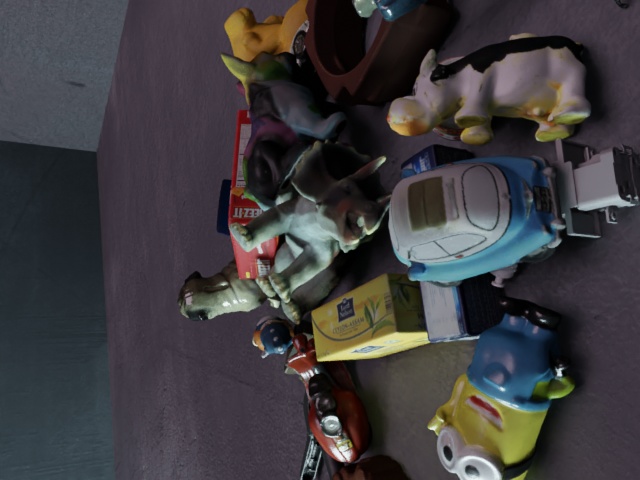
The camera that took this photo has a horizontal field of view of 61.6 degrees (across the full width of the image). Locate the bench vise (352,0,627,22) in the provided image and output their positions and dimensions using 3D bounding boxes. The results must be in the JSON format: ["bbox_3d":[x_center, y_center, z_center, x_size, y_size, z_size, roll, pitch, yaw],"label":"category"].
[{"bbox_3d":[0.139,-0.271,0.490,0.241,0.128,0.224,-28,49,19],"label":"bench vise"}]

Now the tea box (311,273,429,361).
[{"bbox_3d":[0.072,0.095,0.632,0.169,0.098,0.068,-36,56,55],"label":"tea box"}]

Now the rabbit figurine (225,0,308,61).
[{"bbox_3d":[-0.064,-0.330,0.897,0.173,0.122,0.162,-17,74,39],"label":"rabbit figurine"}]

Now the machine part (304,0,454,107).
[{"bbox_3d":[0.067,-0.288,0.680,0.201,0.087,0.201,-59,41,42],"label":"machine part"}]

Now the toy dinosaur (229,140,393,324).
[{"bbox_3d":[0.002,0.004,0.715,0.131,0.192,0.404,52,169,13],"label":"toy dinosaur"}]

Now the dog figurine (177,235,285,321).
[{"bbox_3d":[-0.137,0.049,0.903,0.121,0.190,0.172,-20,69,58],"label":"dog figurine"}]

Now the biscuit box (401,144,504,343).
[{"bbox_3d":[0.138,0.002,0.562,0.059,0.063,0.202,-31,61,55],"label":"biscuit box"}]

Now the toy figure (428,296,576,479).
[{"bbox_3d":[0.169,0.142,0.481,0.082,0.089,0.180,-141,68,-71],"label":"toy figure"}]

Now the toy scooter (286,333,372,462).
[{"bbox_3d":[0.006,0.192,0.706,0.135,0.075,0.184,61,-174,-49],"label":"toy scooter"}]

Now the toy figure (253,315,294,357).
[{"bbox_3d":[-0.073,0.147,0.825,0.064,0.058,0.154,-51,2,-11],"label":"toy figure"}]

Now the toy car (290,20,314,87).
[{"bbox_3d":[-0.024,-0.248,0.850,0.056,0.073,0.201,59,136,44],"label":"toy car"}]

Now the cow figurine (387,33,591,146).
[{"bbox_3d":[0.145,-0.139,0.481,0.068,0.167,0.098,39,-126,-73],"label":"cow figurine"}]

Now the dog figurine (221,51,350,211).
[{"bbox_3d":[-0.071,-0.161,0.731,0.191,0.108,0.219,-45,66,-6],"label":"dog figurine"}]

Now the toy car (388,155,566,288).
[{"bbox_3d":[0.115,-0.019,0.461,0.162,0.103,0.109,-14,74,48],"label":"toy car"}]

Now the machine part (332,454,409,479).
[{"bbox_3d":[0.071,0.358,0.648,0.179,0.056,0.179,-4,85,59],"label":"machine part"}]

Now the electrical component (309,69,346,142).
[{"bbox_3d":[-0.003,-0.192,0.814,0.048,0.075,0.119,51,126,47],"label":"electrical component"}]

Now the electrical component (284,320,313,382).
[{"bbox_3d":[-0.026,0.174,0.849,0.078,0.045,0.102,-83,14,-64],"label":"electrical component"}]

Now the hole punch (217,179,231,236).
[{"bbox_3d":[-0.132,-0.056,1.009,0.116,0.092,0.142,15,97,56],"label":"hole punch"}]
